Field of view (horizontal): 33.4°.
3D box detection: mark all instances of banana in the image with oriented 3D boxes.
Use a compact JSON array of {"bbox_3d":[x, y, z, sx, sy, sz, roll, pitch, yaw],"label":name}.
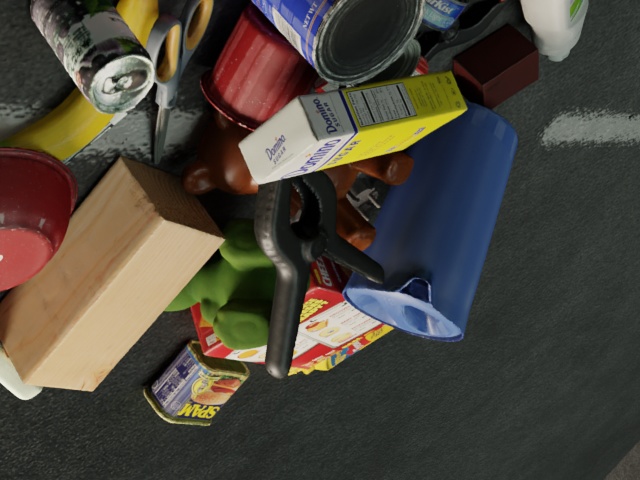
[{"bbox_3d":[-0.182,-0.121,0.843,0.198,0.037,0.069,-45,152,10],"label":"banana"}]

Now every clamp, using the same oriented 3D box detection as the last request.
[{"bbox_3d":[-0.006,0.001,0.967,0.164,0.036,0.210,-36,127,-39],"label":"clamp"},{"bbox_3d":[0.115,-0.206,1.057,0.171,0.039,0.120,-24,154,-12],"label":"clamp"}]

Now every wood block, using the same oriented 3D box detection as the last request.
[{"bbox_3d":[-0.198,0.035,0.985,0.206,0.090,0.090,-48,149,16],"label":"wood block"}]

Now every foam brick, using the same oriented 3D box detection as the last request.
[{"bbox_3d":[0.190,-0.185,1.153,0.078,0.051,0.053,-33,149,-12],"label":"foam brick"}]

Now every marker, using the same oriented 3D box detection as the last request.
[{"bbox_3d":[-0.212,-0.074,0.892,0.121,0.020,0.020,-40,150,2],"label":"marker"}]

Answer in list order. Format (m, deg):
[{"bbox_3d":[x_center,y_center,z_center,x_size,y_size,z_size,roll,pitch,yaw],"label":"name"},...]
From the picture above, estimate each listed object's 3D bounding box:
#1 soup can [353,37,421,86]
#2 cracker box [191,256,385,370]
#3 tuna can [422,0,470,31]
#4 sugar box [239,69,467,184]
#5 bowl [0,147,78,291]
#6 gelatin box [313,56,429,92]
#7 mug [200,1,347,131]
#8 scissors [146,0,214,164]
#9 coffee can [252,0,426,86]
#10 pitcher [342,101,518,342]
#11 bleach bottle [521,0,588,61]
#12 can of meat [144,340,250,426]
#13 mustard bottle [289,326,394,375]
[{"bbox_3d":[0.033,-0.180,0.934,0.068,0.102,0.068,-28,149,-19],"label":"soup can"},{"bbox_3d":[-0.018,0.077,1.226,0.164,0.072,0.213,-32,154,23],"label":"cracker box"},{"bbox_3d":[0.090,-0.225,0.954,0.085,0.086,0.034,5,131,-50],"label":"tuna can"},{"bbox_3d":[0.029,-0.094,0.881,0.175,0.048,0.094,-20,173,-40],"label":"sugar box"},{"bbox_3d":[-0.267,-0.004,0.858,0.162,0.055,0.162,-19,152,-11],"label":"bowl"},{"bbox_3d":[0.048,-0.158,1.014,0.089,0.030,0.073,-31,143,28],"label":"gelatin box"},{"bbox_3d":[-0.032,-0.143,0.904,0.117,0.093,0.082,26,121,-10],"label":"mug"},{"bbox_3d":[-0.119,-0.140,0.901,0.096,0.016,0.202,-57,174,-19],"label":"scissors"},{"bbox_3d":[0.000,-0.203,0.829,0.102,0.140,0.103,-27,148,-19],"label":"coffee can"},{"bbox_3d":[0.124,-0.020,1.149,0.144,0.149,0.242,37,68,-40],"label":"pitcher"},{"bbox_3d":[0.235,-0.259,1.074,0.102,0.068,0.250,-59,157,-18],"label":"bleach bottle"},{"bbox_3d":[-0.143,0.168,1.261,0.084,0.057,0.102,-49,149,12],"label":"can of meat"},{"bbox_3d":[0.034,0.117,1.382,0.191,0.058,0.096,-31,154,-12],"label":"mustard bottle"}]
